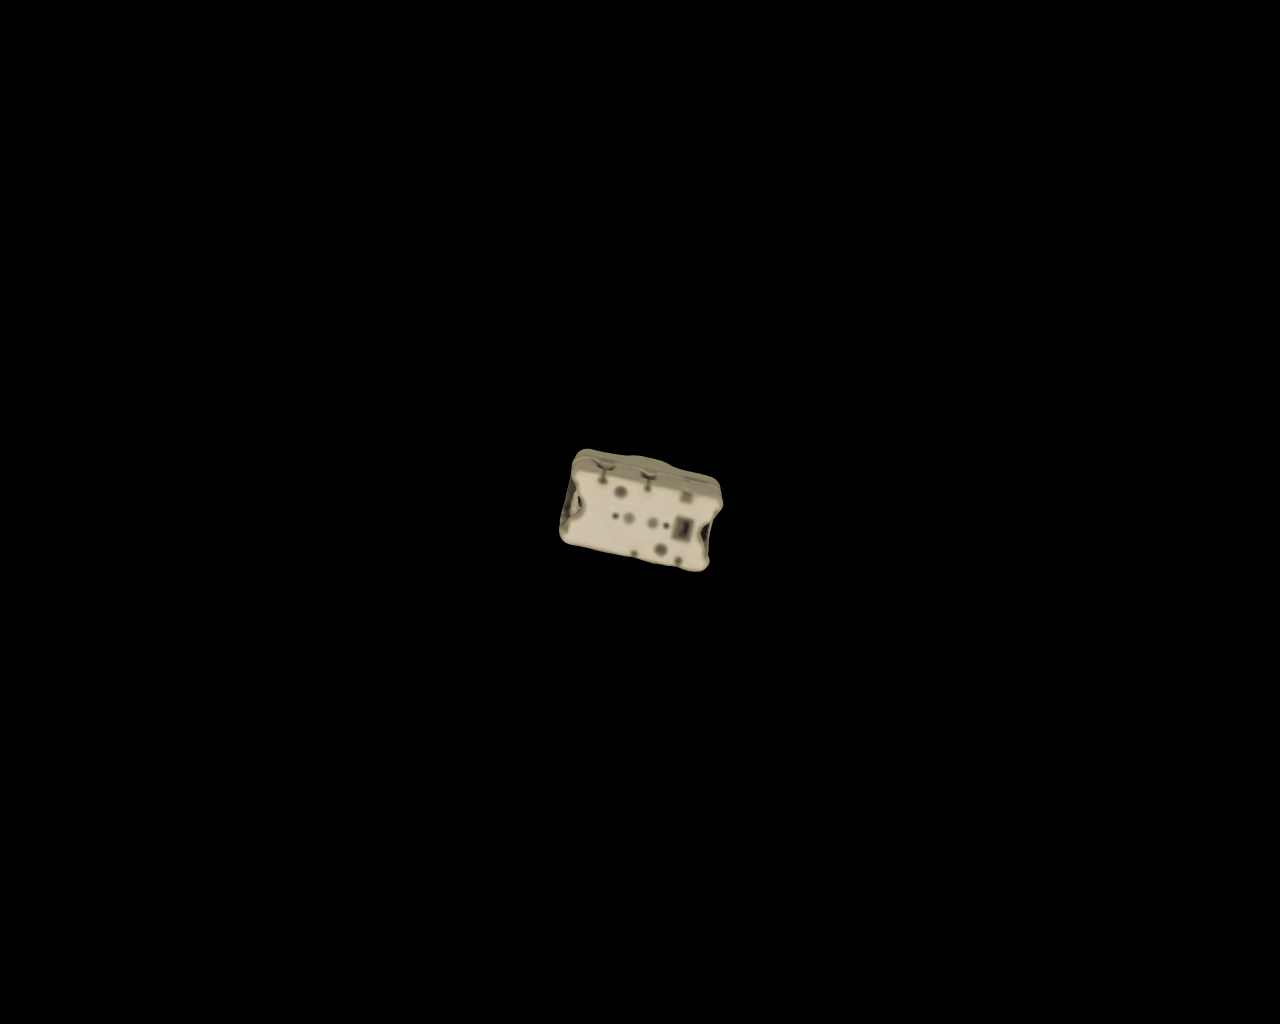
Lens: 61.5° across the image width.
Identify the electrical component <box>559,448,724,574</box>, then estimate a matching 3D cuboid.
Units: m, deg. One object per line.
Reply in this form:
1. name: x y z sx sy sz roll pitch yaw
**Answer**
1. electrical component: 0.001 -0.003 0.650 0.089 0.050 0.056 13 16 -4
